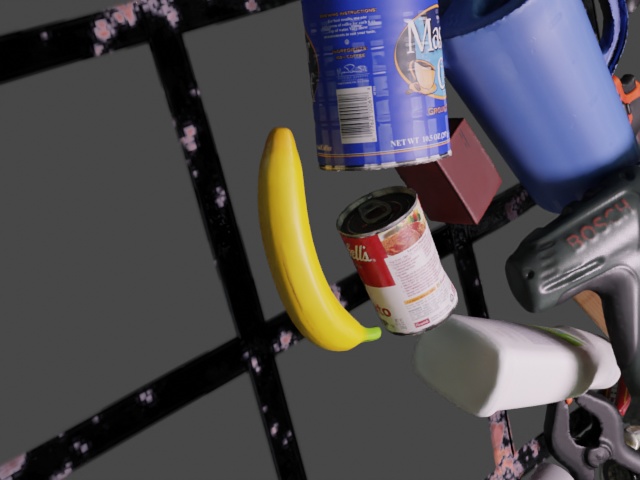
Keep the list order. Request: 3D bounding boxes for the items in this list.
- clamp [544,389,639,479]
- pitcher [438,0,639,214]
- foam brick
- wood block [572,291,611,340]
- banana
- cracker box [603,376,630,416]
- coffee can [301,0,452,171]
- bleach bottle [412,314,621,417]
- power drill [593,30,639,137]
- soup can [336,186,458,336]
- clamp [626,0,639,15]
[{"bbox_3d":[0.265,0.217,1.056,0.120,0.039,0.171,-39,102,-5],"label":"clamp"},{"bbox_3d":[0.193,-0.143,0.917,0.242,0.149,0.145,51,40,-37],"label":"pitcher"},{"bbox_3d":[0.107,-0.058,0.898,0.053,0.051,0.078,-54,125,-27],"label":"foam brick"},{"bbox_3d":[0.324,0.060,1.005,0.206,0.091,0.090,48,46,5],"label":"wood block"},{"bbox_3d":[-0.011,0.014,0.808,0.069,0.037,0.198,-53,128,-48],"label":"banana"},{"bbox_3d":[0.413,0.117,1.094,0.213,0.072,0.164,10,84,2],"label":"cracker box"},{"bbox_3d":[0.042,-0.128,0.798,0.102,0.103,0.140,-15,104,-41],"label":"coffee can"},{"bbox_3d":[0.201,0.111,0.962,0.250,0.103,0.068,7,106,-42],"label":"bleach bottle"},{"bbox_3d":[0.312,-0.163,1.062,0.187,0.057,0.184,-37,123,-24],"label":"power drill"},{"bbox_3d":[0.063,0.017,0.852,0.068,0.069,0.102,-43,121,-32],"label":"soup can"},{"bbox_3d":[0.370,-0.316,1.130,0.164,0.036,0.210,-2,98,-43],"label":"clamp"}]
